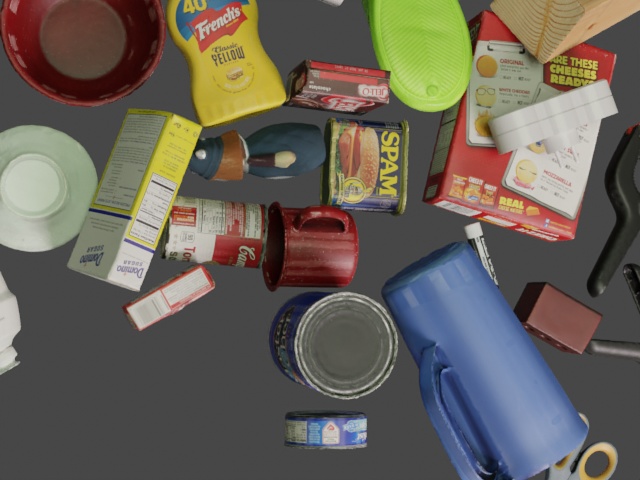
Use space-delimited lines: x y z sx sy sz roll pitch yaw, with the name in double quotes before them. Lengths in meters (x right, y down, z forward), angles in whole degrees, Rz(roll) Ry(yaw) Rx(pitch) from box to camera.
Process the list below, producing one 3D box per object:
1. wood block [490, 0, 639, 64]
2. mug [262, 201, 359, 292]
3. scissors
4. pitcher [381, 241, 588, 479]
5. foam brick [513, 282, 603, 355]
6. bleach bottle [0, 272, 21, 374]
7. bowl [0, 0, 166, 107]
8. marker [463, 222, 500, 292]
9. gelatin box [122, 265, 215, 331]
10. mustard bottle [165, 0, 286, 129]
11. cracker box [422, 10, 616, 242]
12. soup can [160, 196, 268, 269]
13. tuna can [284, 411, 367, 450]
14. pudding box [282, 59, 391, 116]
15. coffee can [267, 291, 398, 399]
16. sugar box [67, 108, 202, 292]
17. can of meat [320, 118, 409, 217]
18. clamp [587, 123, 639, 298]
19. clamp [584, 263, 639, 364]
"wood block" 0.296 -0.281 1.145 0.205 0.091 0.090 -31 76 -32
"mug" -0.007 0.001 1.096 0.081 0.117 0.093 2 54 -18
"scissors" 0.268 0.292 1.191 0.096 0.016 0.202 22 83 -11
"pitcher" 0.160 0.132 1.114 0.145 0.149 0.243 -30 91 -1
"foam brick" 0.260 0.086 1.181 0.078 0.053 0.051 29 81 -9
"bleach bottle" -0.374 0.022 1.035 0.102 0.068 0.251 -30 96 -11
"bowl" -0.239 -0.211 1.079 0.162 0.055 0.162 1 87 -13
"marker" 0.185 0.040 1.183 0.020 0.020 0.121 -18 91 -13
"gelatin box" -0.153 0.058 1.077 0.089 0.073 0.030 -30 95 -14
"mustard bottle" -0.108 -0.219 1.108 0.096 0.058 0.191 -18 91 -9
"cracker box" 0.217 -0.121 1.172 0.164 0.072 0.213 16 83 -13
"soup can" -0.109 -0.009 1.093 0.102 0.068 0.068 6 86 -12
"tuna can" 0.006 0.195 1.100 0.086 0.086 0.034 1 84 -13
"pudding box" 0.016 -0.156 1.105 0.090 0.113 0.039 7 91 -12
"coffee can" 0.009 0.103 1.077 0.102 0.140 0.103 1 87 -13
"sugar box" -0.185 -0.042 1.063 0.048 0.093 0.176 22 84 -38
"can of meat" 0.046 -0.079 1.138 0.084 0.057 0.102 3 86 -10
"clamp" 0.359 -0.028 1.203 0.164 0.036 0.210 -5 81 -23
"clamp" 0.375 0.124 1.211 0.171 0.039 0.120 45 78 -4
